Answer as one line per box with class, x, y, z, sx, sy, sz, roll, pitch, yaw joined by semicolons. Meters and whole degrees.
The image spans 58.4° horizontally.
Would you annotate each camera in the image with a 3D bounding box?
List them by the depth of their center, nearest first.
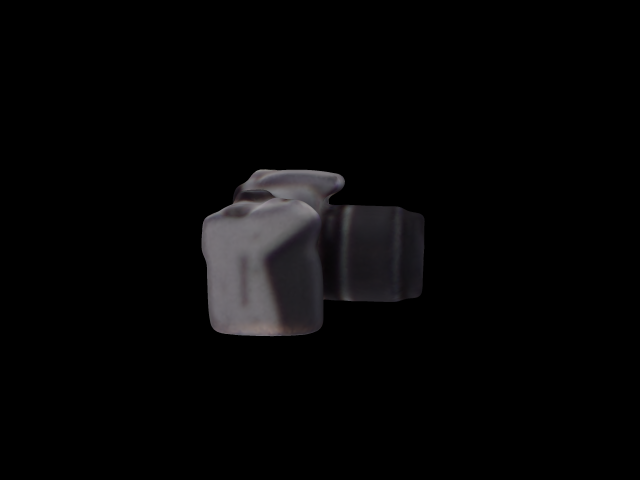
camera;0.004;0.001;0.400;0.136;0.101;0.143;1;7;9
